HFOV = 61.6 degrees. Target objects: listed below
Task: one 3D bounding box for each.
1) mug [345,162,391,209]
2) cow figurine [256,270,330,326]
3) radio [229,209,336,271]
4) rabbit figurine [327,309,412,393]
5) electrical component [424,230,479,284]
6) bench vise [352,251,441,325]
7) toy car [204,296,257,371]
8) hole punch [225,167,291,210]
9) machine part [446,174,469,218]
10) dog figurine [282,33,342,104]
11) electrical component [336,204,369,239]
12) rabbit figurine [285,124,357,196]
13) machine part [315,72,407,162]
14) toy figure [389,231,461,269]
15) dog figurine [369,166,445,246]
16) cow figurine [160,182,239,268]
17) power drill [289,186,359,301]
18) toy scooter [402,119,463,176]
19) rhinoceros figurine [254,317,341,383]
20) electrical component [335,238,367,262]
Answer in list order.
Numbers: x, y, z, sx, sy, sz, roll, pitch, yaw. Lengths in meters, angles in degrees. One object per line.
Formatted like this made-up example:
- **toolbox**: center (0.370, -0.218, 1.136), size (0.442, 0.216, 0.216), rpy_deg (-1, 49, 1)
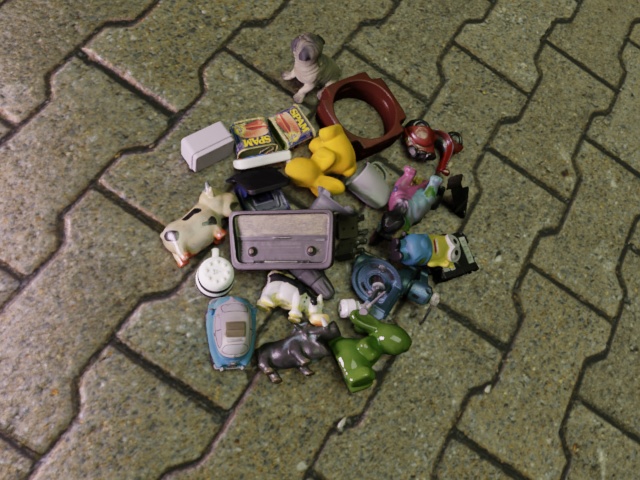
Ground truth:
- **mug**: center (0.134, -0.138, 1.355), size (0.107, 0.081, 0.109), rpy_deg (46, 57, -12)
- **cow figurine**: center (-0.049, 0.135, 1.209), size (0.167, 0.068, 0.098), rpy_deg (22, 62, -7)
- **radio**: center (-0.080, 0.002, 1.174), size (0.230, 0.073, 0.131), rpy_deg (-1, 87, 9)
- **rabbit figurine**: center (0.114, 0.237, 1.194), size (0.170, 0.121, 0.159), rpy_deg (-25, 58, -8)
- **electrical component**: center (0.314, 0.044, 1.349), size (0.134, 0.058, 0.115), rpy_deg (-12, 73, -19)
- **bench vise**: center (0.158, 0.119, 1.219), size (0.224, 0.128, 0.240), rpy_deg (37, 31, 7)
- **toy car**: center (-0.186, 0.189, 1.130), size (0.109, 0.103, 0.161), rpy_deg (2, 69, -14)
- **hole punch**: center (-0.136, -0.111, 1.266), size (0.142, 0.092, 0.116), rpy_deg (-20, 38, -21)
- **machine part**: center (0.361, -0.119, 1.390), size (0.039, 0.138, 0.084), rpy_deg (7, 68, 29)
- **dog figurine**: center (0.001, -0.452, 1.362), size (0.172, 0.190, 0.121), rpy_deg (-33, 83, -25)
- **electrical component**: center (0.064, -0.043, 1.318), size (0.102, 0.045, 0.078), rpy_deg (-13, 103, -17)
- **rabbit figurine**: center (-0.003, -0.176, 1.310), size (0.173, 0.122, 0.162), rpy_deg (-29, 98, -29)
- **machine part**: center (0.105, -0.320, 1.403), size (0.201, 0.087, 0.201), rpy_deg (-28, 82, -22)
- **toy figure**: center (0.243, 0.020, 1.247), size (0.180, 0.089, 0.082), rpy_deg (-1, 102, -22)
- **dog figurine**: center (0.212, -0.063, 1.326), size (0.109, 0.191, 0.219), rpy_deg (29, 88, 20)
- **cow figurine**: center (-0.265, -0.043, 1.203), size (0.195, 0.085, 0.127), rpy_deg (-37, 90, -22)
- **power drill**: center (-0.003, -0.004, 1.240), size (0.232, 0.086, 0.207), rpy_deg (39, 97, 7)
- **toy scooter**: center (0.303, -0.242, 1.439), size (0.184, 0.075, 0.135), rpy_deg (12, 69, -17)
- **rhinoceros figurine**: center (-0.044, 0.232, 1.151), size (0.190, 0.073, 0.112), rpy_deg (-22, 50, 3)
- **electrical component**: center (0.066, 0.022, 1.283), size (0.021, 0.094, 0.063), rpy_deg (61, 29, -29)
